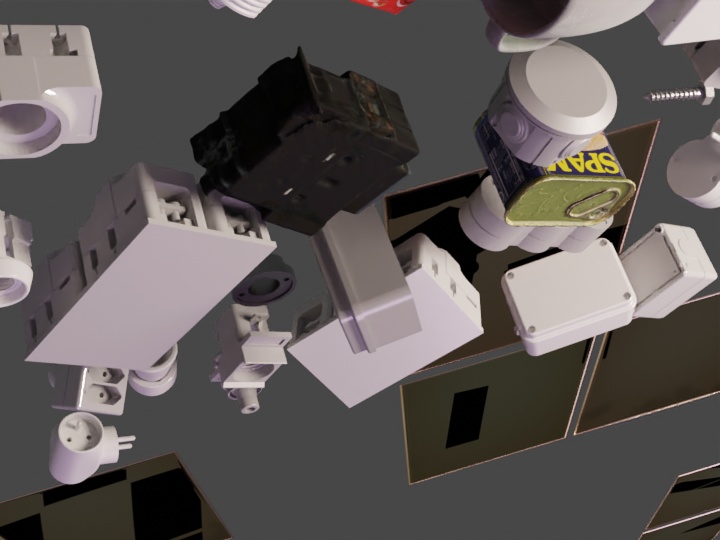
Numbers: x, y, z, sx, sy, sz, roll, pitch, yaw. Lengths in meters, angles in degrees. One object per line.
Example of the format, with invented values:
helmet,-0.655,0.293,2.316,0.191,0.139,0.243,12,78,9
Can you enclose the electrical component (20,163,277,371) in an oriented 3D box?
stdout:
electrical component,-0.164,0.001,0.801,0.105,0.060,0.186,10,141,-41

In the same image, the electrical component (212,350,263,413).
electrical component,-0.110,0.104,1.012,0.048,0.062,0.048,-14,151,-8

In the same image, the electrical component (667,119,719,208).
electrical component,0.316,-0.108,0.894,0.138,0.052,0.074,-36,147,30

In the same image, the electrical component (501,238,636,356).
electrical component,0.201,0.026,1.038,0.113,0.078,0.057,-20,155,3

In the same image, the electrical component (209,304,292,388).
electrical component,-0.100,0.066,0.950,0.042,0.063,0.081,6,143,-36

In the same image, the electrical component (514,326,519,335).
electrical component,0.201,0.053,1.122,0.081,0.043,0.043,-14,151,-7

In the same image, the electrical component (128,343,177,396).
electrical component,-0.184,0.081,0.949,0.045,0.045,0.055,-10,151,-15

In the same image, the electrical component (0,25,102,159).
electrical component,-0.196,-0.101,0.608,0.089,0.055,0.050,-5,149,-23

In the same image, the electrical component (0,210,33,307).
electrical component,-0.252,-0.008,0.740,0.048,0.055,0.066,-30,149,21

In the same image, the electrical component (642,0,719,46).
electrical component,0.231,-0.193,0.682,0.100,0.048,0.099,-14,154,-35

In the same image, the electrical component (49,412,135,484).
electrical component,-0.264,0.175,1.068,0.079,0.044,0.077,-3,148,-26

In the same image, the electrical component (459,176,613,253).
electrical component,0.157,-0.055,0.896,0.138,0.052,0.073,1,146,-31

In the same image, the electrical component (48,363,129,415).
electrical component,-0.239,0.087,0.915,0.077,0.065,0.047,-3,166,41

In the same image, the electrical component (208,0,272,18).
electrical component,-0.053,-0.170,0.580,0.081,0.043,0.043,-37,147,30

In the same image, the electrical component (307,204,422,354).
electrical component,0.000,0.000,0.840,0.057,0.113,0.078,-21,152,-1

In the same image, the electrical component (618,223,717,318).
electrical component,0.299,0.006,1.075,0.061,0.061,0.096,5,144,-36

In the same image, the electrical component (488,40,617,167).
electrical component,0.132,-0.116,0.747,0.080,0.080,0.051,-6,154,-22

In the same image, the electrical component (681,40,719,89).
electrical component,0.279,-0.171,0.757,0.050,0.055,0.089,1,146,-32

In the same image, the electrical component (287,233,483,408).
electrical component,0.022,0.044,0.958,0.150,0.061,0.089,-32,118,24
